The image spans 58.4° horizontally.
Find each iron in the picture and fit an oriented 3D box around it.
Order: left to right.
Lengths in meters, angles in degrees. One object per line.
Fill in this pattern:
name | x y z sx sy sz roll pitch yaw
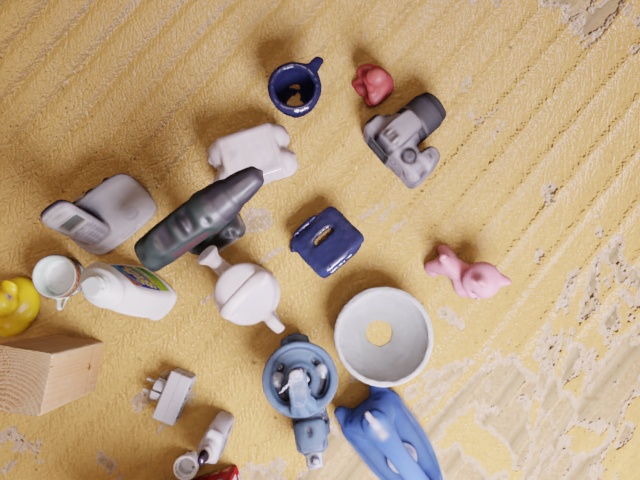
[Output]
iron | 0.138 0.360 0.932 0.118 0.141 0.258 -38 86 -4

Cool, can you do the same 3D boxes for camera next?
camera | 0.166 -0.186 1.005 0.137 0.101 0.143 -41 87 -5

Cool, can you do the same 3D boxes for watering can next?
watering can | -0.126 0.084 0.925 0.173 0.194 0.101 24 84 1

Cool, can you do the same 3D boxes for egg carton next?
egg carton | -0.119 -0.144 1.010 0.150 0.069 0.107 -19 85 -3

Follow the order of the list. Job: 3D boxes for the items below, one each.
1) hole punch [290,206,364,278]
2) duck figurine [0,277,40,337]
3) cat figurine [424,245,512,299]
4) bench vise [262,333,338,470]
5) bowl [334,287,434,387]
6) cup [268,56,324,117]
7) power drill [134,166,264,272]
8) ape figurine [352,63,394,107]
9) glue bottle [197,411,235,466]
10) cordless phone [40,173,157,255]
hole punch | 0.009 0.004 0.988 0.109 0.091 0.101 -42 87 -5
duck figurine | -0.529 0.113 0.967 0.077 0.086 0.105 16 84 0
cat figurine | 0.252 0.057 0.975 0.128 0.117 0.067 32 85 2
bench vise | -0.014 0.253 0.899 0.121 0.219 0.207 -28 86 -4
bowl | 0.107 0.164 0.983 0.167 0.074 0.167 0 85 -1
cup | -0.036 -0.265 1.011 0.091 0.095 0.118 38 85 3
power drill | -0.181 -0.030 0.928 0.229 0.208 0.075 -36 86 -4
ape figurine | 0.097 -0.281 1.017 0.076 0.092 0.078 1 84 -1
glue bottle | -0.172 0.326 0.911 0.037 0.173 0.078 21 84 1
cordless phone | -0.361 -0.051 0.937 0.147 0.185 0.094 -42 86 -5
